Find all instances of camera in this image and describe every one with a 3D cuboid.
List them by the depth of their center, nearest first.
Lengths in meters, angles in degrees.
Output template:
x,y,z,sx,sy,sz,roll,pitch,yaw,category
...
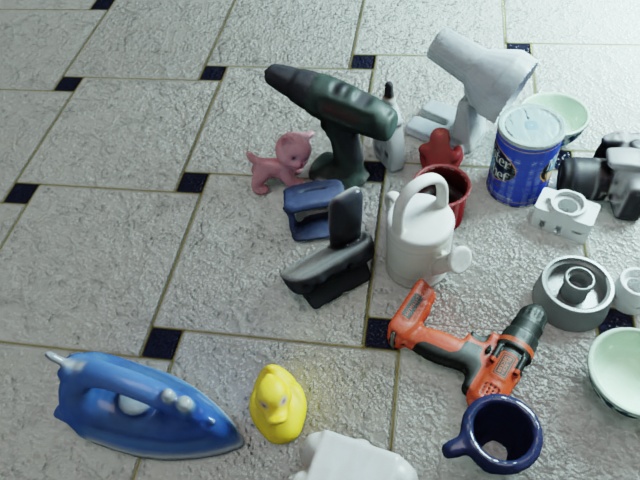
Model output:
x,y,z,sx,sy,sz,roll,pitch,yaw,category
0.466,-0.117,0.938,0.136,0.101,0.143,6,54,11,camera

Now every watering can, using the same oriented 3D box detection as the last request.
x,y,z,sx,sy,sz,roll,pitch,yaw,category
0.152,-0.017,0.835,0.172,0.194,0.101,28,61,25,watering can

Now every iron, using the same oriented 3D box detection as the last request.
x,y,z,sx,sy,sz,roll,pitch,yaw,category
-0.228,0.205,0.740,0.257,0.142,0.119,11,55,14,iron

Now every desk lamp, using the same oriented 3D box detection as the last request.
x,y,z,sx,sy,sz,roll,pitch,yaw,category
0.256,-0.252,0.993,0.202,0.214,0.118,29,61,25,desk lamp

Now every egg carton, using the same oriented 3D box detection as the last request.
x,y,z,sx,sy,sz,roll,pitch,yaw,category
0.038,0.295,0.687,0.150,0.069,0.107,13,55,16,egg carton

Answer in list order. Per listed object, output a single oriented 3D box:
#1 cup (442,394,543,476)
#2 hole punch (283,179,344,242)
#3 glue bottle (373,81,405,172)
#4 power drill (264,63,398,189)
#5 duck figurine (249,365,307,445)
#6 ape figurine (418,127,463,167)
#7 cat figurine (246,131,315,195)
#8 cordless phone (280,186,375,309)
x,y,z,sx,sy,sz,roll,pitch,yaw,category
0.200,0.249,0.689,0.118,0.095,0.091,-16,53,-6,cup
-0.011,-0.063,0.954,0.108,0.091,0.101,-10,52,-1,hole punch
0.120,-0.202,0.994,0.037,0.173,0.078,-22,53,-10,glue bottle
0.019,-0.188,0.972,0.229,0.209,0.076,17,56,19,power drill
-0.060,0.206,0.756,0.077,0.086,0.104,-12,52,-3,duck figurine
0.210,-0.158,1.002,0.077,0.092,0.076,20,57,20,ape figurine
-0.067,-0.146,1.007,0.128,0.118,0.067,-9,52,0,cat figurine
0.008,0.003,0.842,0.148,0.185,0.094,-32,56,-17,cordless phone
